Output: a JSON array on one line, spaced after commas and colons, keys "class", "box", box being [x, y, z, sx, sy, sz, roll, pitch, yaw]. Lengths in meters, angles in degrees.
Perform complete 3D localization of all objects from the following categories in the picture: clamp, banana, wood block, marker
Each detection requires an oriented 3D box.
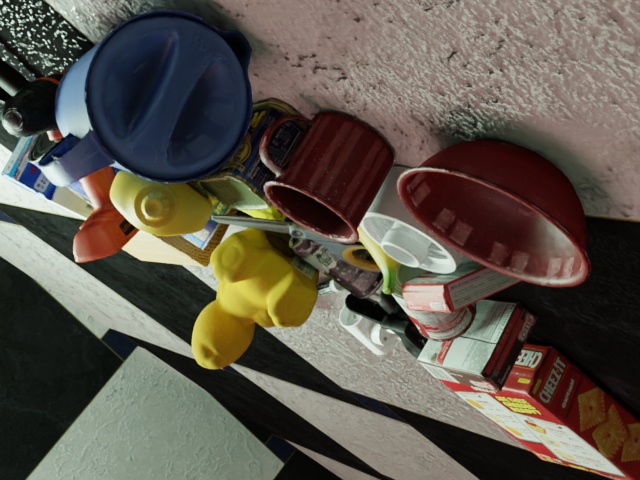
[{"class": "clamp", "box": [-0.336, -0.162, 1.282, 0.210, 0.036, 0.165, 30, 168, -7]}, {"class": "banana", "box": [0.009, -0.030, 1.030, 0.198, 0.069, 0.037, 34, 145, 13]}, {"class": "wood block", "box": [-0.199, -0.028, 1.348, 0.090, 0.091, 0.206, 33, 165, -27]}, {"class": "marker", "box": [0.007, 0.063, 1.402, 0.020, 0.020, 0.121, 33, 164, -11]}, {"class": "clamp", "box": [0.118, 0.105, 1.299, 0.171, 0.039, 0.120, 27, 170, -7]}]

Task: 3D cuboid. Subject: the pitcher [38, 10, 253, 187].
[{"class": "pitcher", "box": [-0.166, -0.113, 0.922, 0.149, 0.145, 0.243, 6, -178, -23]}]

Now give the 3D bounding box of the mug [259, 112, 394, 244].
[{"class": "mug", "box": [0.002, -0.062, 0.913, 0.117, 0.081, 0.093, 34, 164, -15]}]

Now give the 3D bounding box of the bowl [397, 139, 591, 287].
[{"class": "bowl", "box": [0.141, -0.029, 0.815, 0.162, 0.055, 0.162, 28, 164, 8]}]

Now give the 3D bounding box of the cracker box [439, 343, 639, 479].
[{"class": "cracker box", "box": [0.267, 0.195, 1.251, 0.213, 0.072, 0.164, 39, 161, -26]}]

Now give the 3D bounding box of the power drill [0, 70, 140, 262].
[{"class": "power drill", "box": [-0.247, -0.077, 1.082, 0.057, 0.184, 0.187, -12, 106, 15]}]

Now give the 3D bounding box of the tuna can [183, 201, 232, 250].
[{"class": "tuna can", "box": [-0.123, -0.032, 1.219, 0.033, 0.086, 0.086, 33, 164, -6]}]

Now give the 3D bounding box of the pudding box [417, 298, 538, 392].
[{"class": "pudding box", "box": [0.164, 0.107, 1.126, 0.039, 0.090, 0.114, 40, 162, -28]}]

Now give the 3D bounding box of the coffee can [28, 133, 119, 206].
[{"class": "coffee can", "box": [-0.248, -0.091, 1.230, 0.140, 0.102, 0.103, 39, 162, -28]}]

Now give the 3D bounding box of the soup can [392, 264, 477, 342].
[{"class": "soup can", "box": [0.113, 0.053, 1.092, 0.069, 0.068, 0.102, 19, 161, 34]}]

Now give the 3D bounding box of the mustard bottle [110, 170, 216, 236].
[{"class": "mustard bottle", "box": [-0.150, -0.039, 1.023, 0.096, 0.058, 0.191, 22, -176, -6]}]

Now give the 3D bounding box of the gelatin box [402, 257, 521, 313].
[{"class": "gelatin box", "box": [0.131, 0.040, 0.988, 0.073, 0.089, 0.030, -3, 107, 62]}]

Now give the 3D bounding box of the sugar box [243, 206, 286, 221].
[{"class": "sugar box", "box": [-0.115, -0.080, 1.133, 0.176, 0.048, 0.093, 24, 163, 16]}]

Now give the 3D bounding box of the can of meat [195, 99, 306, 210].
[{"class": "can of meat", "box": [-0.061, -0.075, 0.979, 0.057, 0.084, 0.102, 37, 163, -24]}]

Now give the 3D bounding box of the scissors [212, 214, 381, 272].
[{"class": "scissors", "box": [-0.007, 0.001, 1.110, 0.202, 0.016, 0.096, -2, 139, 25]}]
